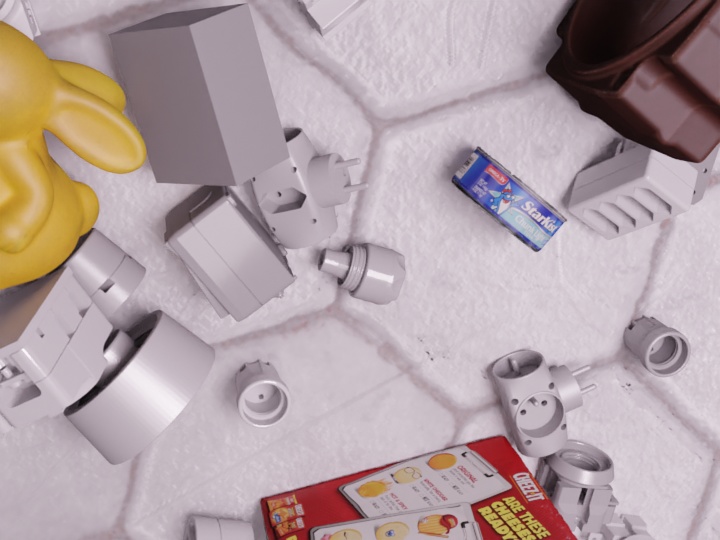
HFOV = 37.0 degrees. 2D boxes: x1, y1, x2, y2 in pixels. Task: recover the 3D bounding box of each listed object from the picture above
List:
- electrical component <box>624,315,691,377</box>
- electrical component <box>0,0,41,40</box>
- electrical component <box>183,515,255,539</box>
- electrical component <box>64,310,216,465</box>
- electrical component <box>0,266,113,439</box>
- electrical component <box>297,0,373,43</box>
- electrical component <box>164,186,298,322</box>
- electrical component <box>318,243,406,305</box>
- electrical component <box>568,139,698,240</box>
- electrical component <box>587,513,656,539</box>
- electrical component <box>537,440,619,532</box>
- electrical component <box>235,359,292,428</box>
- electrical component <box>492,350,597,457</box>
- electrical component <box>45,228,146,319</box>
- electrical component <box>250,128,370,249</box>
[{"bbox_3d":[0.242,0.061,0.882,0.040,0.046,0.040,-4,110,-12],"label":"electrical component"},{"bbox_3d":[-0.278,-0.216,0.652,0.105,0.060,0.186,-18,112,-7],"label":"electrical component"},{"bbox_3d":[-0.112,0.223,0.848,0.047,0.055,0.055,7,107,-20],"label":"electrical component"},{"bbox_3d":[-0.161,0.076,0.759,0.108,0.108,0.060,-44,107,4],"label":"electrical component"},{"bbox_3d":[-0.248,0.071,0.716,0.150,0.089,0.061,-23,116,20],"label":"electrical component"},{"bbox_3d":[-0.027,-0.193,0.717,0.042,0.081,0.063,-38,90,1],"label":"electrical component"},{"bbox_3d":[-0.092,-0.009,0.767,0.061,0.061,0.096,-37,113,3],"label":"electrical component"},{"bbox_3d":[0.000,0.000,0.804,0.062,0.043,0.043,16,104,-16],"label":"electrical component"},{"bbox_3d":[0.210,-0.075,0.818,0.047,0.083,0.075,33,60,-21],"label":"electrical component"},{"bbox_3d":[0.232,0.242,0.937,0.066,0.055,0.048,11,106,-17],"label":"electrical component"},{"bbox_3d":[0.180,0.180,0.903,0.078,0.058,0.057,7,110,-15],"label":"electrical component"},{"bbox_3d":[-0.075,0.092,0.816,0.040,0.046,0.040,-4,110,-12],"label":"electrical component"},{"bbox_3d":[0.155,0.102,0.876,0.079,0.044,0.077,-23,112,-6],"label":"electrical component"},{"bbox_3d":[-0.186,0.004,0.754,0.055,0.055,0.047,-44,109,4],"label":"electrical component"},{"bbox_3d":[-0.032,-0.061,0.764,0.079,0.043,0.077,-10,114,23],"label":"electrical component"}]
